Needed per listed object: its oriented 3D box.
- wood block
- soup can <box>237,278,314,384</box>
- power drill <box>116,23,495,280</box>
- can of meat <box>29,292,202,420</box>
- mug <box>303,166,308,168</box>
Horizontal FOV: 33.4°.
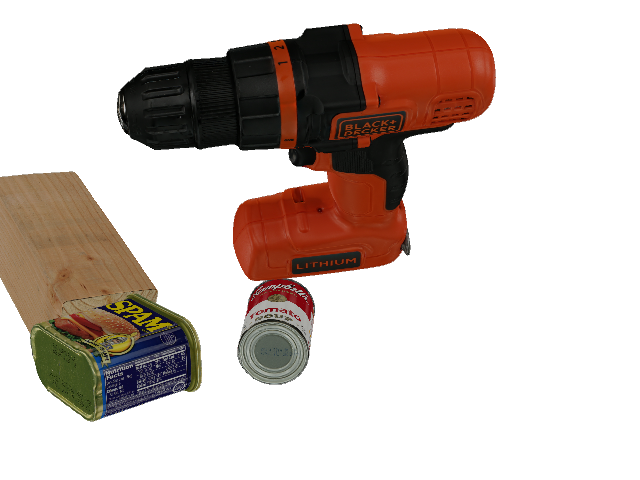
[{"bbox_3d":[-0.241,0.027,1.010,0.090,0.091,0.206,-7,37,-33],"label":"wood block"},{"bbox_3d":[-0.042,0.086,1.021,0.068,0.068,0.102,0,21,3],"label":"soup can"},{"bbox_3d":[-0.010,-0.041,0.577,0.184,0.057,0.188,-6,-25,-7],"label":"power drill"},{"bbox_3d":[-0.148,0.083,0.766,0.083,0.057,0.102,-15,23,-37],"label":"can of meat"},{"bbox_3d":[0.027,-0.107,0.917,0.117,0.081,0.093,-7,17,-22],"label":"mug"}]
